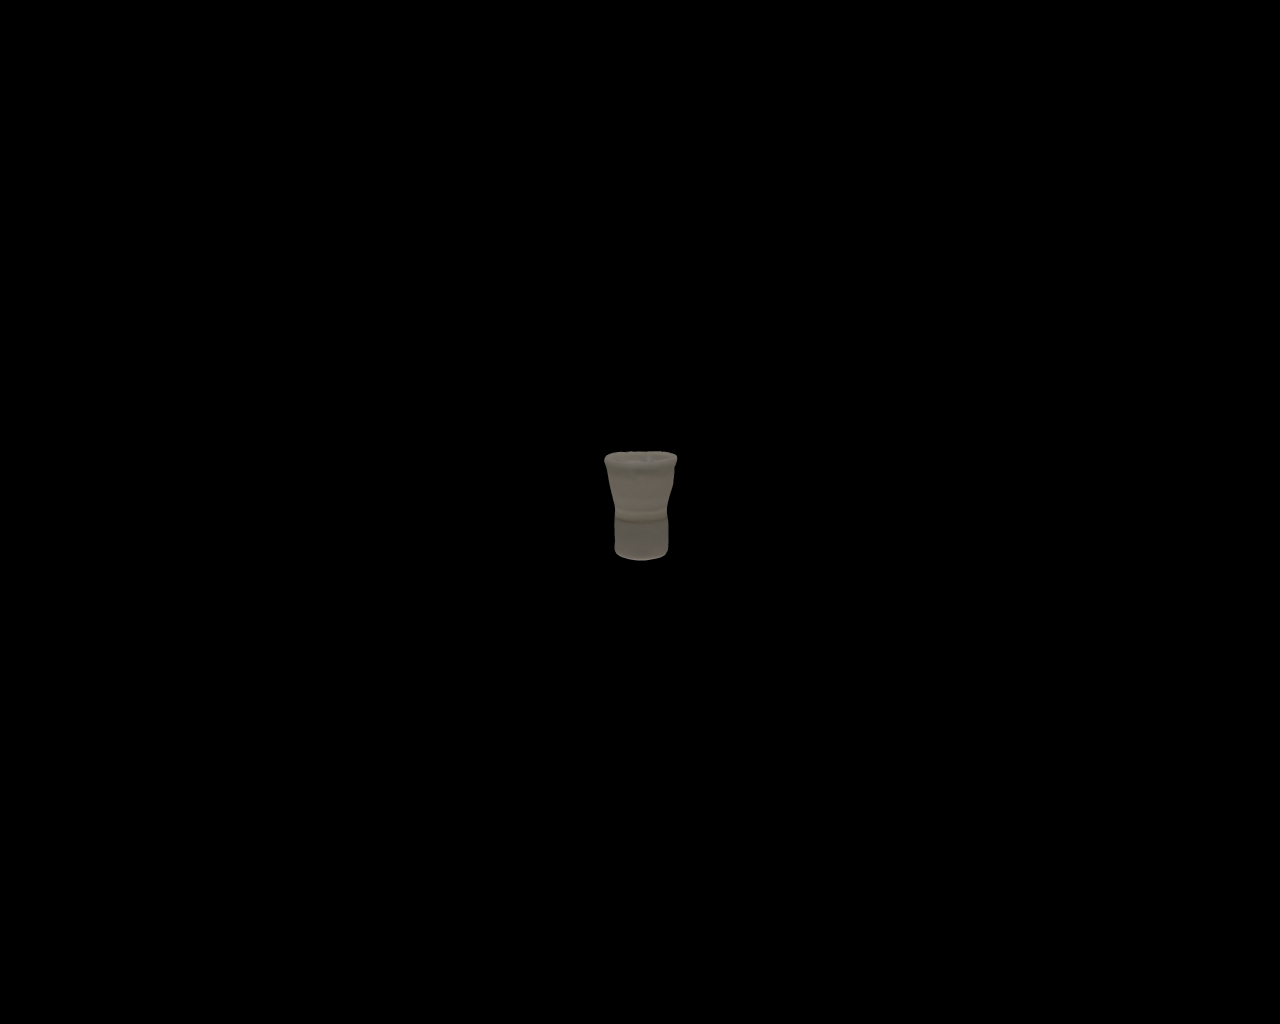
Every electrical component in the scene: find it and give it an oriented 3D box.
[{"bbox_3d":[0.001,-0.003,0.650,0.044,0.065,0.044,0,13,0],"label":"electrical component"}]
